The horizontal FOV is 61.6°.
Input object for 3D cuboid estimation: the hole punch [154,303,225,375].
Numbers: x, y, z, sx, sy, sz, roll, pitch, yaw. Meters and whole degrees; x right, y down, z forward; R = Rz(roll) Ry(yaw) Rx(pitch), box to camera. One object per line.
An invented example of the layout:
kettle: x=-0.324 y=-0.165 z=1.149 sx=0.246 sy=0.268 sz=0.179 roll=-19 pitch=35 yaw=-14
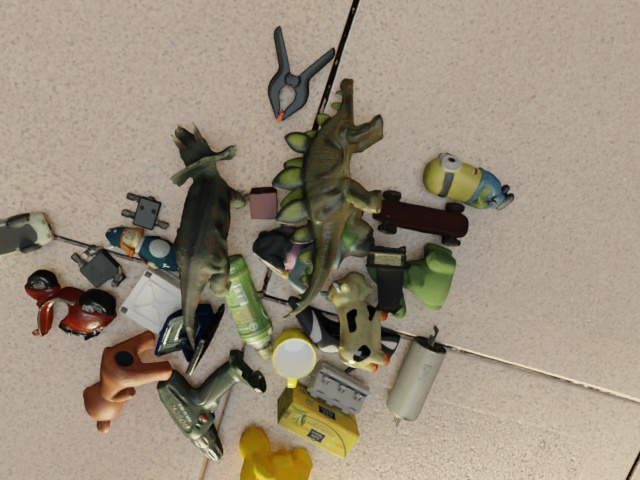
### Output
hole punch: x=-0.260 y=0.188 z=1.074 sx=0.092 sy=0.116 sz=0.142 roll=25 pitch=114 yaw=3

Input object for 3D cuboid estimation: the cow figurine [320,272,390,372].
cow figurine: x=0.069 y=0.156 z=1.072 sx=0.127 sy=0.085 sz=0.195 roll=14 pitch=60 yaw=-24

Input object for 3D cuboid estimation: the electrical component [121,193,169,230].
electrical component: x=-0.341 y=-0.055 z=1.062 sx=0.094 sy=0.021 sz=0.063 roll=20 pitch=100 yaw=-9

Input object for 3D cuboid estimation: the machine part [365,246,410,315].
machine part: x=0.132 y=0.076 z=1.039 sx=0.084 sy=0.039 sz=0.138 roll=-1 pitch=109 yaw=12

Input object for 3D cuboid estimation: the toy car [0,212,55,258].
toy car: x=-0.620 y=0.000 z=1.035 sx=0.202 sy=0.056 sz=0.073 roll=-15 pitch=110 yaw=0

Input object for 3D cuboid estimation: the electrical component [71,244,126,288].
electrical component: x=-0.436 y=0.053 z=1.067 sx=0.078 sy=0.045 sz=0.102 roll=-34 pitch=104 yaw=2

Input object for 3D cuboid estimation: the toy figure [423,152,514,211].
toy figure: x=0.294 y=-0.109 z=1.075 sx=0.180 sy=0.082 sz=0.089 roll=24 pitch=98 yaw=-12

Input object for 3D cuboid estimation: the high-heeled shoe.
high-heeled shoe: x=0.056 y=0.176 z=1.122 sx=0.145 sy=0.086 sz=0.248 roll=-38 pitch=109 yaw=3

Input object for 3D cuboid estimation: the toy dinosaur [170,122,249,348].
toy dinosaur: x=-0.211 y=-0.020 z=0.965 sx=0.131 sy=0.192 sz=0.405 roll=-2 pitch=72 yaw=7

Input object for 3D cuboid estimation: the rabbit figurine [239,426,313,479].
rabbit figurine: x=-0.118 y=0.488 z=1.157 sx=0.122 sy=0.162 sz=0.173 roll=-38 pitch=86 yaw=17

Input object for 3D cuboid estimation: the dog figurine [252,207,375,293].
dog figurine: x=-0.002 y=-0.003 z=1.060 sx=0.192 sy=0.108 sz=0.219 roll=39 pitch=79 yaw=17

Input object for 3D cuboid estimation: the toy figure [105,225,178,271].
toy figure: x=-0.346 y=0.011 z=1.059 sx=0.154 sy=0.064 sz=0.057 roll=25 pitch=124 yaw=-14

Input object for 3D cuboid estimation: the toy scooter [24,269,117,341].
toy scooter: x=-0.505 y=0.148 z=1.069 sx=0.184 sy=0.075 sz=0.135 roll=23 pitch=101 yaw=-7

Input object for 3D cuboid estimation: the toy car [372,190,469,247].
toy car: x=0.204 y=-0.043 z=1.092 sx=0.202 sy=0.053 sz=0.089 roll=9 pitch=81 yaw=-6

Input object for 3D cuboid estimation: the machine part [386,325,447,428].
machine part: x=0.208 y=0.299 z=1.164 sx=0.079 sy=0.079 sz=0.243 roll=20 pitch=101 yaw=-9

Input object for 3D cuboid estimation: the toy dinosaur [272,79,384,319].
toy dinosaur: x=0.017 y=-0.088 z=0.986 sx=0.199 sy=0.105 sz=0.471 roll=2 pitch=76 yaw=10

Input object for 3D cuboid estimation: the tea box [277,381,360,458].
tea box: x=-0.005 y=0.382 z=1.156 sx=0.169 sy=0.098 sz=0.068 roll=32 pitch=99 yaw=-13

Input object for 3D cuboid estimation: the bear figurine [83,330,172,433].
bear figurine: x=-0.405 y=0.295 z=1.104 sx=0.132 sy=0.120 sz=0.195 roll=-11 pitch=141 yaw=-43

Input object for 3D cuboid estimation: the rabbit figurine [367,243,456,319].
rabbit figurine: x=0.176 y=0.073 z=1.104 sx=0.170 sy=0.121 sz=0.159 roll=13 pitch=112 yaw=4

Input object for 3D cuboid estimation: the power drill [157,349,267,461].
power drill: x=-0.216 y=0.342 z=1.144 sx=0.207 sy=0.086 sz=0.232 roll=-34 pitch=106 yaw=11
